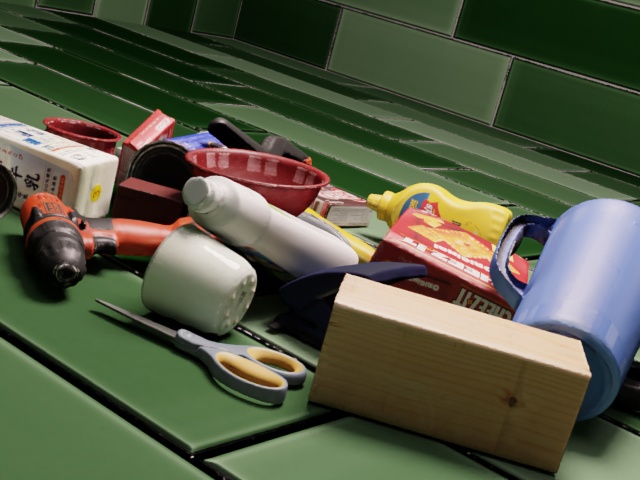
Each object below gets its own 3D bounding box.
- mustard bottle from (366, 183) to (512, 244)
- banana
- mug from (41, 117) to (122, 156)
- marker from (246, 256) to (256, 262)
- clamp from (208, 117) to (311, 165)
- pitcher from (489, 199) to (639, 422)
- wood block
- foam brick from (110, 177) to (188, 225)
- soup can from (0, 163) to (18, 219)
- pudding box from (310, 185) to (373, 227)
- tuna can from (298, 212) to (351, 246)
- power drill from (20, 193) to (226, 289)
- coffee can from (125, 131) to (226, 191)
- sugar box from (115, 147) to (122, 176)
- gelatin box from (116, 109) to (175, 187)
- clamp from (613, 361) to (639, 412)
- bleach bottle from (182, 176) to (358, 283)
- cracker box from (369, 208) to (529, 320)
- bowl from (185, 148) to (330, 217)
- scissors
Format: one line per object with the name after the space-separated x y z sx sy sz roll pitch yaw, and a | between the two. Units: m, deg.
0.151 -0.023 1.419 0.192 0.096 0.058 20 16 19 | mustard bottle
0.010 -0.008 1.334 0.069 0.037 0.198 6 16 -30 | banana
-0.299 -0.095 1.257 0.117 0.081 0.093 10 15 -20 | mug
-0.090 -0.003 1.247 0.020 0.020 0.121 10 15 -21 | marker
-0.058 -0.072 1.328 0.036 0.164 0.209 -21 -4 24 | clamp
0.245 0.062 1.026 0.149 0.145 0.242 -14 18 32 | pitcher
0.104 0.107 0.877 0.206 0.091 0.090 16 15 4 | wood block
-0.188 -0.033 1.192 0.078 0.053 0.051 16 14 3 | foam brick
-0.362 -0.063 1.099 0.068 0.068 0.102 4 17 -37 | soup can
0.009 -0.049 1.491 0.090 0.039 0.113 25 17 33 | pudding box
-0.008 0.002 1.243 0.086 0.034 0.086 29 17 -10 | tuna can
-0.189 0.007 1.026 0.187 0.057 0.185 9 17 -25 | power drill
-0.157 -0.075 1.287 0.103 0.103 0.140 19 15 14 | coffee can
-0.191 -0.098 1.460 0.093 0.048 0.175 23 15 26 | sugar box
-0.214 -0.106 1.312 0.030 0.089 0.073 33 51 8 | gelatin box
0.279 0.133 1.073 0.120 0.039 0.172 -13 27 -36 | clamp
-0.058 -0.010 1.040 0.103 0.068 0.250 25 -4 33 | bleach bottle
0.145 0.038 1.187 0.164 0.072 0.213 26 15 7 | cracker box
-0.072 -0.056 1.174 0.162 0.055 0.162 10 16 -3 | bowl
-0.093 0.087 0.902 0.202 0.016 0.096 26 16 37 | scissors
